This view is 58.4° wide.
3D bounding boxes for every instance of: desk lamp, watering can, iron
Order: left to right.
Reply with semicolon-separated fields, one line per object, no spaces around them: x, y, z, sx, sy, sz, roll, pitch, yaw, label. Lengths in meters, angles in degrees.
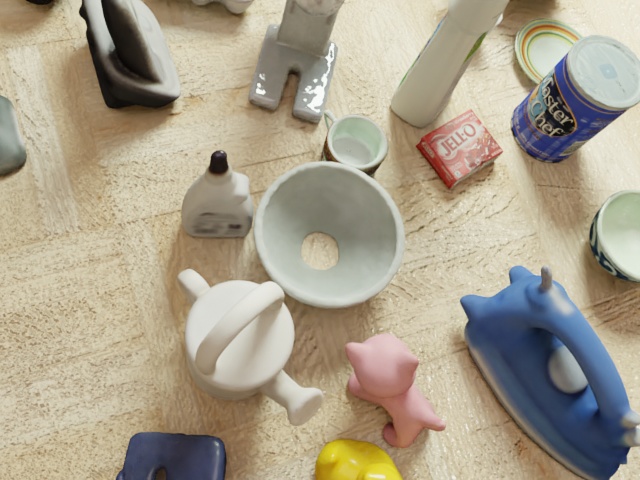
-0.068;0.093;0.529;0.173;0.194;0.101;26;68;-1;watering can
-0.003;-0.282;0.665;0.118;0.213;0.203;13;69;-7;desk lamp
0.268;0.144;0.610;0.119;0.141;0.258;-27;78;-19;iron

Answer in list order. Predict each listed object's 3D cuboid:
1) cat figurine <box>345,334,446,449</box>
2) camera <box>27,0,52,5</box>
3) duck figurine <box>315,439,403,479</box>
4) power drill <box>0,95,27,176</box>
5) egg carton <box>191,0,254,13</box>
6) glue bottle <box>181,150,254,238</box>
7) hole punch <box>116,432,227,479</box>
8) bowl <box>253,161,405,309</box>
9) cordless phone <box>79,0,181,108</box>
0.078;0.147;0.582;0.067;0.117;0.128;-38;82;-21;cat figurine
-0.338;-0.365;0.684;0.143;0.100;0.137;20;68;-4;camera
0.047;0.238;0.560;0.104;0.086;0.077;34;68;2;duck figurine
-0.353;-0.144;0.544;0.076;0.208;0.229;-19;76;-17;power drill
-0.149;-0.356;0.737;0.150;0.069;0.107;8;69;-9;egg carton
-0.103;-0.047;0.582;0.078;0.173;0.037;2;70;-11;glue bottle
-0.137;0.233;0.520;0.101;0.091;0.108;6;70;-10;hole punch
0.006;0.002;0.641;0.167;0.074;0.167;4;70;-11;bowl
-0.212;-0.242;0.621;0.094;0.185;0.147;-20;76;-17;cordless phone
